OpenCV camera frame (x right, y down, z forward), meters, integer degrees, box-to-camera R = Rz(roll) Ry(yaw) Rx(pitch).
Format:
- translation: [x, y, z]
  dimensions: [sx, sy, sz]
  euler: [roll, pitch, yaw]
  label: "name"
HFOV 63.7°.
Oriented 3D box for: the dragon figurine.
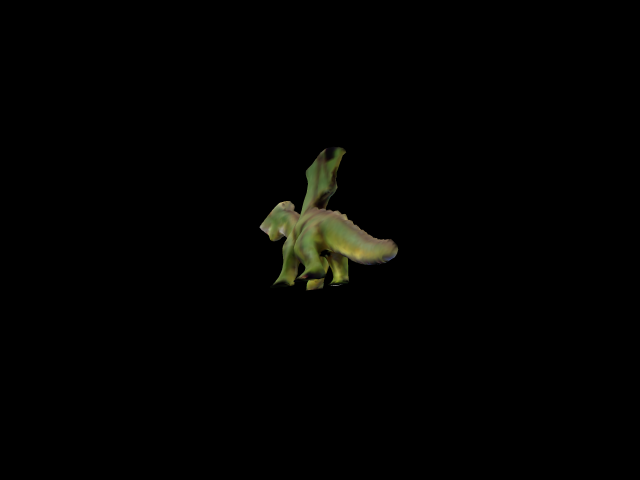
- translation: [0.003, -0.043, 0.850]
  dimensions: [0.122, 0.246, 0.406]
  euler: [11, -19, -30]
  label: "dragon figurine"
